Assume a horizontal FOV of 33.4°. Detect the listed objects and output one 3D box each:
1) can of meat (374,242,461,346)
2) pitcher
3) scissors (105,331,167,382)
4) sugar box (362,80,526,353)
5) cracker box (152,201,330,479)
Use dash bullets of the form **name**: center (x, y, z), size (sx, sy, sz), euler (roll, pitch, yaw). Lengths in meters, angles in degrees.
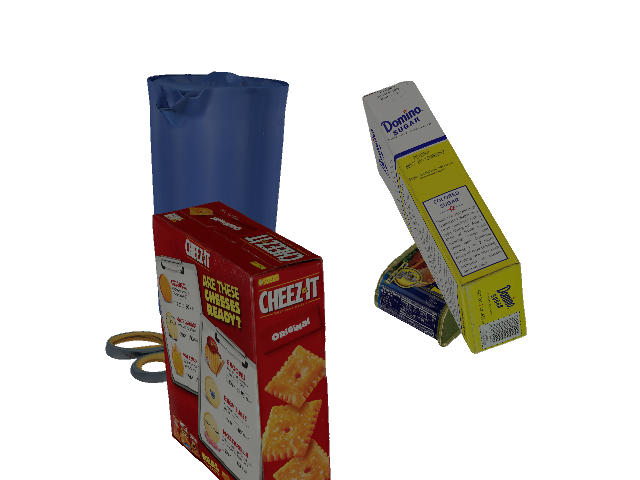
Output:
- **can of meat**: center (0.115, 0.047, 1.068), size (0.084, 0.057, 0.101), euler (28, 44, 29)
- **pitcher**: center (-0.095, -0.042, 1.038), size (0.149, 0.243, 0.145), euler (-2, 15, -17)
- **scissors**: center (-0.130, 0.122, 1.159), size (0.201, 0.016, 0.096), euler (1, 27, -20)
- **sugar box**: center (0.084, -0.019, 0.728), size (0.048, 0.176, 0.093), euler (-20, -36, -1)
- **cracker box**: center (-0.063, 0.093, 0.860), size (0.072, 0.214, 0.164), euler (-15, 26, -31)
